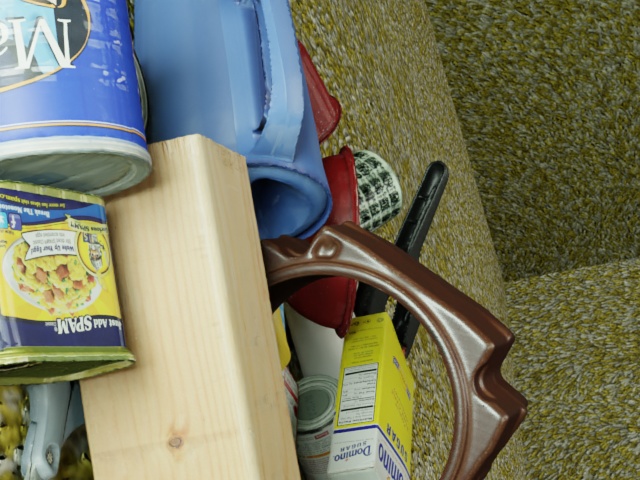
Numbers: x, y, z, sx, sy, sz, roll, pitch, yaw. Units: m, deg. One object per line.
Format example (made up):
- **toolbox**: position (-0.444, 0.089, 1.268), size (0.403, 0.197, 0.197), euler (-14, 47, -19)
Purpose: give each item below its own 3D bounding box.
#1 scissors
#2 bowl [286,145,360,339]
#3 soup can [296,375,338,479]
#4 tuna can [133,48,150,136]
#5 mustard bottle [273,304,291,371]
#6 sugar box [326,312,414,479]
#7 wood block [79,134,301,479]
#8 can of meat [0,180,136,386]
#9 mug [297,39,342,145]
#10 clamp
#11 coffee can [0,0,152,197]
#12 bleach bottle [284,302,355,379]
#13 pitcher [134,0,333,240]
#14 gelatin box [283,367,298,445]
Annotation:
- **scissors**: position (-0.133, 0.111, 0.549), size (0.096, 0.016, 0.202), euler (55, 27, -59)
- **bowl**: position (-0.006, 0.001, 0.889), size (0.162, 0.055, 0.162), euler (-179, -90, -83)
- **soup can**: position (0.006, 0.177, 0.946), size (0.068, 0.068, 0.102), euler (-84, 157, -50)
- **tuna can**: position (-0.138, -0.094, 0.660), size (0.086, 0.034, 0.086), euler (-12, 90, -76)
- **mustard bottle**: position (-0.054, 0.043, 0.817), size (0.096, 0.058, 0.191), euler (113, -25, -65)
- **sugar box**: position (0.046, 0.153, 0.886), size (0.176, 0.048, 0.093), euler (-85, 157, -52)
- **wood block**: position (-0.078, 0.056, 0.591), size (0.090, 0.091, 0.206), euler (17, 63, -76)
- **can of meat**: position (-0.137, 0.022, 0.493), size (0.102, 0.058, 0.084), euler (10, 66, -61)
- **mug**: position (-0.044, -0.125, 0.981), size (0.117, 0.093, 0.081), euler (-52, 135, -23)
- **clamp**: position (0.063, 0.034, 1.074), size (0.164, 0.036, 0.210), euler (-15, 117, -37)
- **coffee can**: position (-0.140, -0.094, 0.506), size (0.102, 0.103, 0.140), euler (23, 56, -73)
- **bleach bottle**: position (0.000, 0.070, 1.024), size (0.102, 0.068, 0.251), euler (-69, 142, -69)
- **pitcher**: position (-0.067, -0.122, 0.753), size (0.145, 0.149, 0.243), euler (44, 33, -58)
- **gelatin box**: position (-0.044, 0.135, 0.858), size (0.073, 0.030, 0.089), euler (62, 22, -45)
